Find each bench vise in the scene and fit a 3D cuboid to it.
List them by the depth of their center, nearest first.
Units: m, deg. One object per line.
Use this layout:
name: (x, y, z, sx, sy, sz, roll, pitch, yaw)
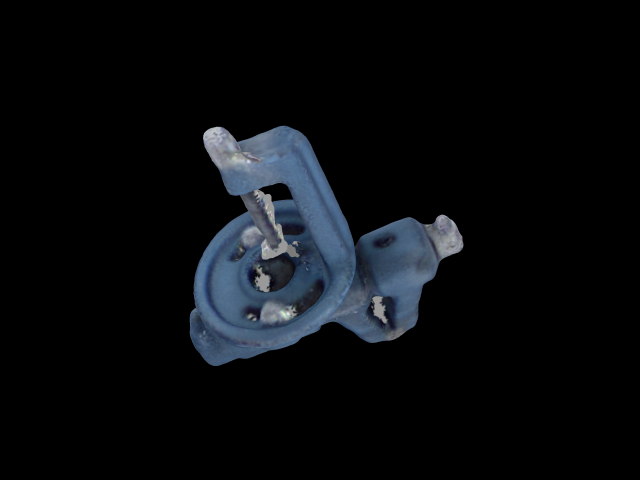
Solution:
bench vise: (-0.003, -0.006, 0.407, 0.208, 0.220, 0.121, -26, 54, -21)
